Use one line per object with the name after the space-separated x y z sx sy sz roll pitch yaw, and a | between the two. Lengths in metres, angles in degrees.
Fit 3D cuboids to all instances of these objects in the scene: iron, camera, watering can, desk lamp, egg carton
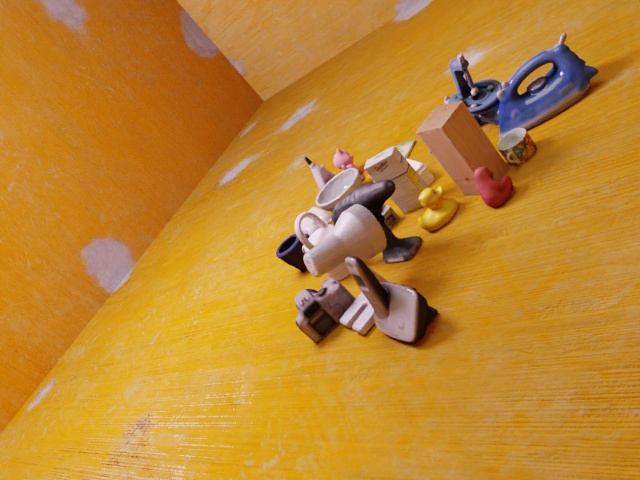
0.514 -0.367 1.373 0.258 0.142 0.118 -35 25 19 | iron
-0.007 0.148 1.371 0.143 0.101 0.136 -44 23 -3 | camera
0.014 0.004 1.466 0.172 0.194 0.101 -31 26 26 | watering can
0.075 0.059 1.248 0.203 0.214 0.117 -49 24 -15 | desk lamp
-0.013 -0.044 1.749 0.107 0.069 0.150 -46 23 -8 | egg carton

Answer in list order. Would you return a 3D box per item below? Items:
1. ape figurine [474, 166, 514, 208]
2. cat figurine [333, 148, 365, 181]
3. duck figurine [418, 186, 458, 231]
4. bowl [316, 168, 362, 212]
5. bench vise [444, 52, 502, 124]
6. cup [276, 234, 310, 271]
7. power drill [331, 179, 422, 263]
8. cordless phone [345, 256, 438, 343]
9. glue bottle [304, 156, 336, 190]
0.369 -0.123 1.246 0.076 0.092 0.077 -53 25 -22 | ape figurine
0.084 -0.247 1.881 0.067 0.118 0.127 -36 24 17 | cat figurine
0.264 -0.080 1.349 0.104 0.086 0.077 -44 23 -3 | duck figurine
0.072 -0.142 1.776 0.167 0.075 0.167 -35 25 19 | bowl
0.382 -0.384 1.512 0.206 0.220 0.122 -9 40 52 | bench vise
-0.055 0.036 1.646 0.117 0.095 0.091 -32 26 24 | cup
0.139 -0.043 1.330 0.228 0.209 0.076 -12 38 50 | power drill
0.127 0.108 1.118 0.094 0.185 0.147 -51 25 -18 | cordless phone
0.007 -0.208 1.867 0.037 0.173 0.078 -14 37 48 | glue bottle
